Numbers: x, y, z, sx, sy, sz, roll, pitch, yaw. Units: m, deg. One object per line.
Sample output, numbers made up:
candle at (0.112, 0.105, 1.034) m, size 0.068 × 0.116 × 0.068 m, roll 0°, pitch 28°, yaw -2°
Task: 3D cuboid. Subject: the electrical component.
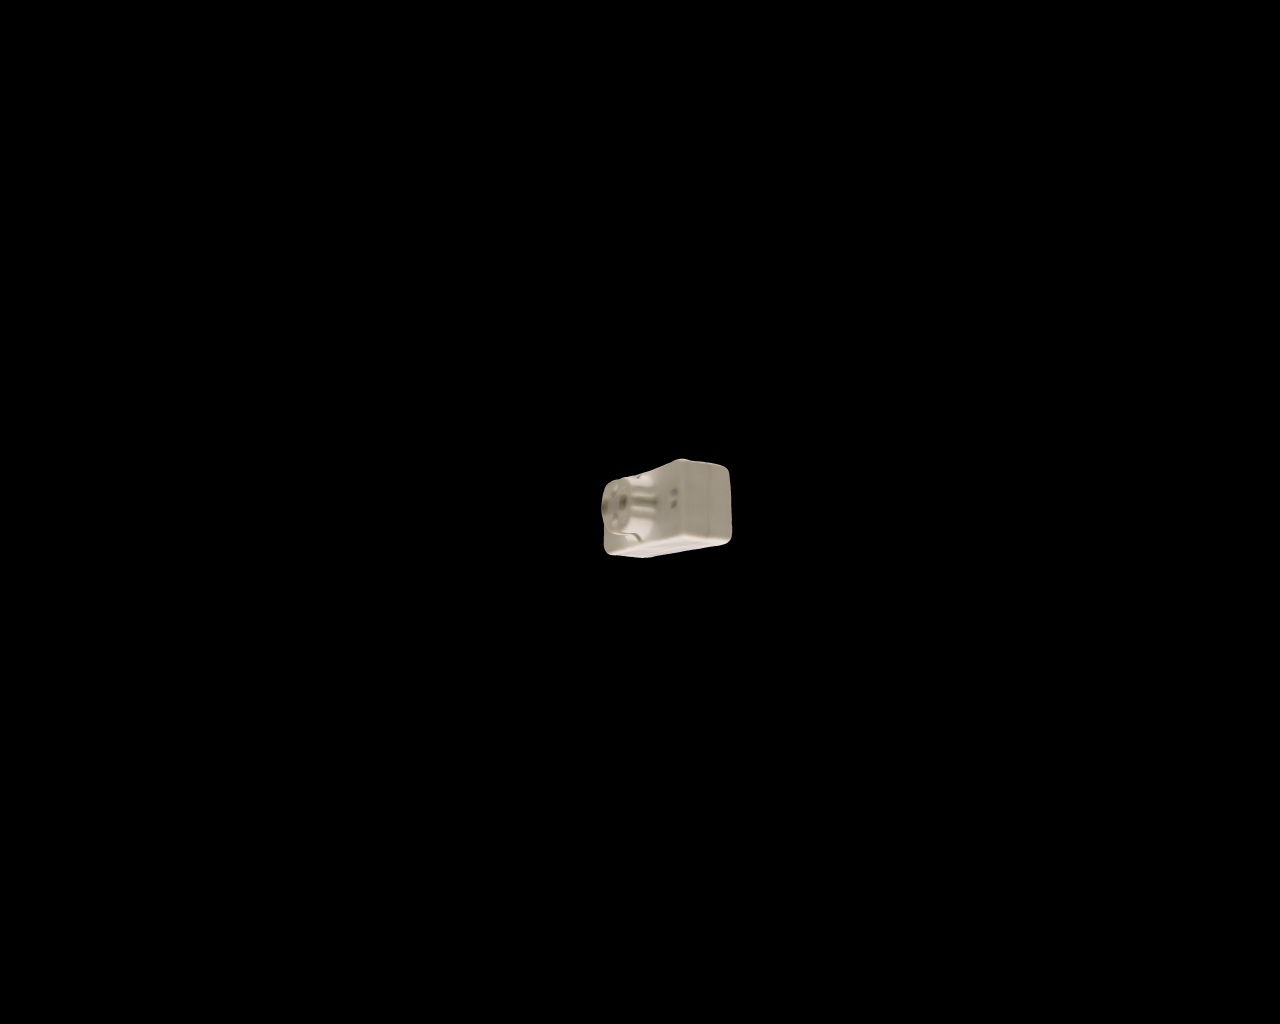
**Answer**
electrical component at (0.001, -0.003, 0.650) m, size 0.076 × 0.047 × 0.083 m, roll 8°, pitch -14°, yaw -35°
